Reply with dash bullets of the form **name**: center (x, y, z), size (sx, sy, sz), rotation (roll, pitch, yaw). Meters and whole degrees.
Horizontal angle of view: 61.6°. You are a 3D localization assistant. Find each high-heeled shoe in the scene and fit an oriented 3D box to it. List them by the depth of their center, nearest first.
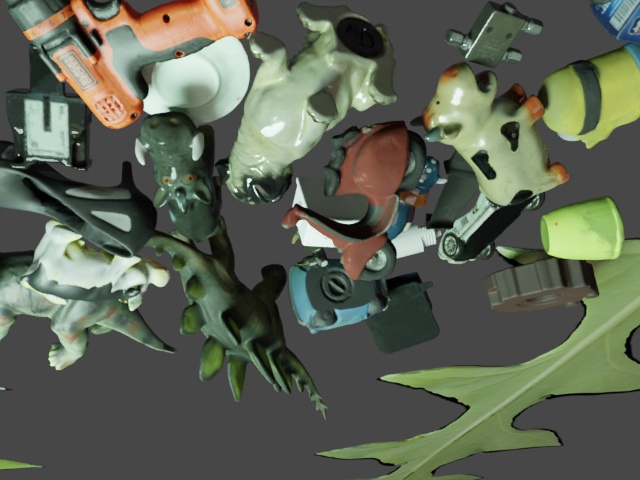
- **high-heeled shoe**: center (-0.300, -0.030, 0.569), size (0.249, 0.145, 0.086), rotation (-6, 141, -9)

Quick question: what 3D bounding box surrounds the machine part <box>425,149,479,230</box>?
- **machine part**: center (0.186, -0.069, 0.717), size (0.084, 0.039, 0.138), rotation (4, 133, -25)

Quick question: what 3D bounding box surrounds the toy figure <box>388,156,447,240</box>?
- **toy figure**: center (0.104, -0.055, 0.705), size (0.064, 0.058, 0.154), rotation (9, 133, -32)

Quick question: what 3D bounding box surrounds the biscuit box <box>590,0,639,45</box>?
- **biscuit box**: center (0.338, -0.277, 0.480), size (0.063, 0.059, 0.202), rotation (4, 139, -18)

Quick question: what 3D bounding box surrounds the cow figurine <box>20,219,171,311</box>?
- **cow figurine**: center (-0.270, 0.045, 0.666), size (0.167, 0.068, 0.098), rotation (29, 86, -41)

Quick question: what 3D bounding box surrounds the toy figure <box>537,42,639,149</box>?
- **toy figure**: center (0.332, -0.176, 0.590), size (0.180, 0.082, 0.089), rotation (-22, 129, 20)

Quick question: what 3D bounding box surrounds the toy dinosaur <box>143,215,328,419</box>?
- **toy dinosaur**: center (-0.104, 0.121, 0.762), size (0.105, 0.199, 0.470), rotation (-23, 138, 20)

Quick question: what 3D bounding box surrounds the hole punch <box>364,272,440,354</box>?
- **hole punch**: center (0.132, 0.112, 0.908), size (0.142, 0.092, 0.115), rotation (-19, 111, 14)

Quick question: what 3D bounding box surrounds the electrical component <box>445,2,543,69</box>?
- **electrical component**: center (0.178, -0.212, 0.553), size (0.094, 0.021, 0.063), rotation (7, 138, -20)

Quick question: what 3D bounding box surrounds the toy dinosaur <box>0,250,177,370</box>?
- **toy dinosaur**: center (-0.356, 0.074, 0.717), size (0.404, 0.131, 0.192), rotation (11, 137, -34)

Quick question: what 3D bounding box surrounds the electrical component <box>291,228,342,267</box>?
- **electrical component**: center (-0.001, -0.003, 0.752), size (0.078, 0.045, 0.102), rotation (-8, 142, -1)

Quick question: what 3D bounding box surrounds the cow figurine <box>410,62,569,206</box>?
- **cow figurine**: center (0.191, -0.118, 0.617), size (0.127, 0.086, 0.194), rotation (-33, 122, 9)

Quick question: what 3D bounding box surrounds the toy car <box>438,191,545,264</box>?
- **toy car**: center (0.242, -0.032, 0.767), size (0.073, 0.056, 0.201), rotation (3, 141, -26)

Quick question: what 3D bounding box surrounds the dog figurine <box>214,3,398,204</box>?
- **dog figurine**: center (-0.017, -0.128, 0.554), size (0.172, 0.121, 0.190), rotation (-26, 168, -30)

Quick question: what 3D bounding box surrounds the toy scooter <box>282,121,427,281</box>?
- **toy scooter**: center (0.034, -0.049, 0.589), size (0.135, 0.075, 0.183), rotation (12, 99, -14)

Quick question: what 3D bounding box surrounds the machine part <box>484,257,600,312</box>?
- **machine part**: center (0.365, 0.078, 0.890), size (0.179, 0.056, 0.179), rotation (-4, 160, -2)

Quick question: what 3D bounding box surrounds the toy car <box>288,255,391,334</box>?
- **toy car**: center (0.020, 0.082, 0.831), size (0.162, 0.109, 0.103), rotation (-7, 164, -22)

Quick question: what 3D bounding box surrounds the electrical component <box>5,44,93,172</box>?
- **electrical component**: center (-0.265, -0.128, 0.527), size (0.075, 0.048, 0.119), rotation (-2, 108, -15)

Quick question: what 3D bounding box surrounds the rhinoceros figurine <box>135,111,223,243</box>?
- **rhinoceros figurine**: center (-0.151, -0.069, 0.583), size (0.073, 0.112, 0.190), rotation (-1, 149, -3)
